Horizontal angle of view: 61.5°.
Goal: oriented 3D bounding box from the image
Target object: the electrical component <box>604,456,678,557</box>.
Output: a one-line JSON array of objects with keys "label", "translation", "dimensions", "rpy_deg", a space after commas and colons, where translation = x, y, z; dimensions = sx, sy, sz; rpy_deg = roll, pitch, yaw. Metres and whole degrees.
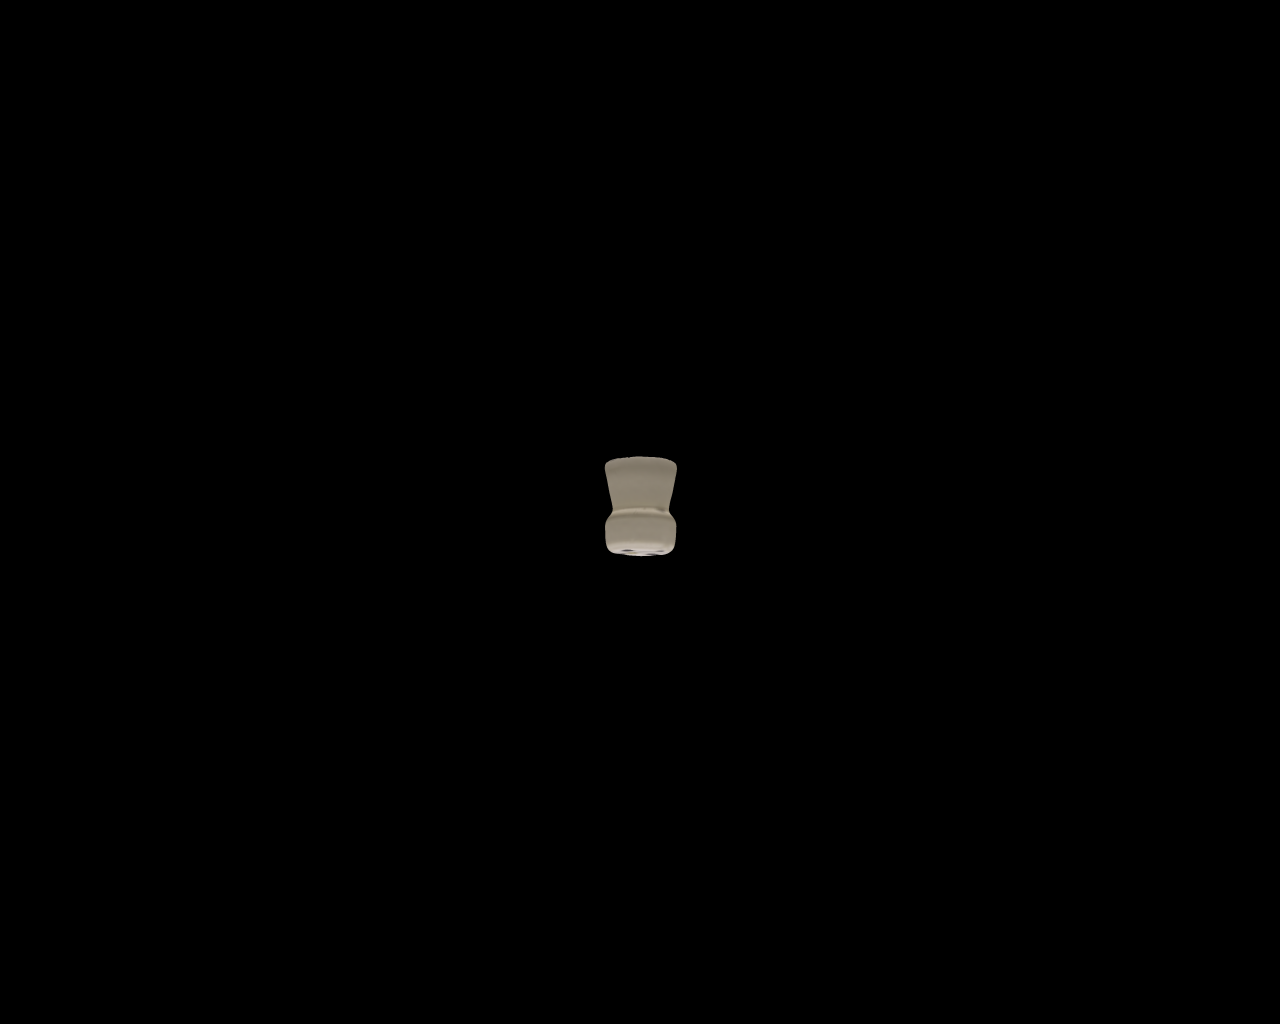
[{"label": "electrical component", "translation": [0.001, -0.003, 0.650], "dimensions": [0.045, 0.055, 0.045], "rpy_deg": [0, -9, 0]}]
